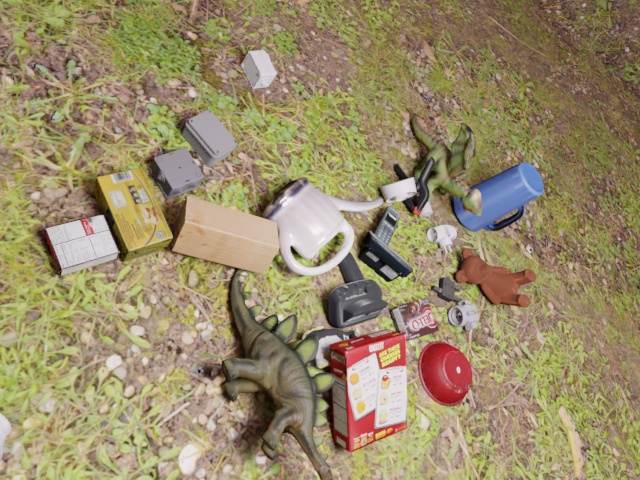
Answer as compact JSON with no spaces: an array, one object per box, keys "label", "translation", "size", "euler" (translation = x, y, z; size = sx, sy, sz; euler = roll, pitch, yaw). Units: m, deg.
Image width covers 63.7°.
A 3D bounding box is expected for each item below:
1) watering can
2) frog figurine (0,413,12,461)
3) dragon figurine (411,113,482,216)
[{"label":"watering can","translation":[0.004,-0.064,1.262],"size":[0.224,0.102,0.354],"euler":[46,53,-2]},{"label":"frog figurine","translation":[-0.526,0.267,0.771],"size":[0.135,0.122,0.163],"euler":[51,33,-43]},{"label":"dragon figurine","translation":[0.377,-0.249,1.505],"size":[0.122,0.239,0.416],"euler":[-4,70,-28]}]
